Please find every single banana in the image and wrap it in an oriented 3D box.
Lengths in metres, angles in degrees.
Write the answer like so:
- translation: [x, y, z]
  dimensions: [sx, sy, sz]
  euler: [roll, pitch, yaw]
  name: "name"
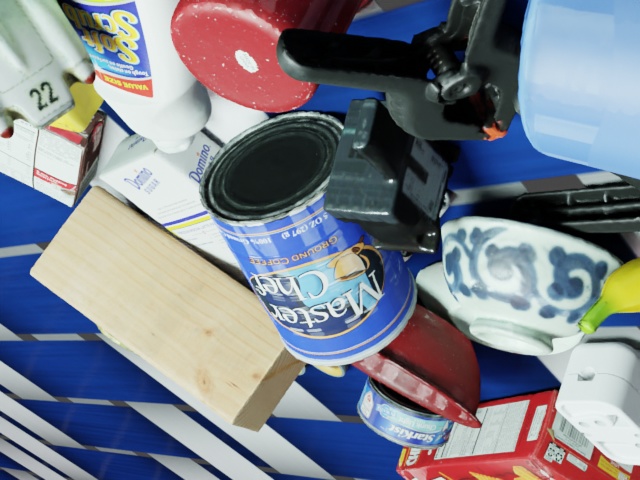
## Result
- translation: [0.252, 0.044, 0.628]
  dimensions: [0.198, 0.069, 0.037]
  euler: [11, 161, 7]
  name: "banana"

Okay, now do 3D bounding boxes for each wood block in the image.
- translation: [-0.115, 0.055, 0.854]
  dimensions: [0.206, 0.090, 0.091]
  euler: [33, 173, 16]
  name: "wood block"

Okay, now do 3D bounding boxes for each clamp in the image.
- translation: [0.195, -0.028, 0.571]
  dimensions: [0.210, 0.036, 0.164]
  euler: [12, 161, 21]
  name: "clamp"
- translation: [0.052, -0.086, 0.530]
  dimensions: [0.120, 0.039, 0.171]
  euler: [-19, 154, 10]
  name: "clamp"

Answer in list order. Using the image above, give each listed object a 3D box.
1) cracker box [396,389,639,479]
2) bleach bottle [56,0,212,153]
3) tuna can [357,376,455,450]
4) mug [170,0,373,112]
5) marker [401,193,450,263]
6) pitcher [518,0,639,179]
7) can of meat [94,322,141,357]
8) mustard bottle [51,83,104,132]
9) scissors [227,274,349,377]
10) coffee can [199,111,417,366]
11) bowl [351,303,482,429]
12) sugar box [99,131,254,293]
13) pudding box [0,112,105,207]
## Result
- translation: [0.196, 0.216, 0.974]
  dimensions: [0.164, 0.072, 0.214]
  euler: [34, 152, -17]
  name: "cracker box"
- translation: [-0.103, -0.129, 0.620]
  dimensions: [0.103, 0.068, 0.251]
  euler: [24, 156, 18]
  name: "bleach bottle"
- translation: [0.078, 0.145, 0.935]
  dimensions: [0.086, 0.086, 0.034]
  euler: [21, 109, 8]
  name: "tuna can"
- translation: [-0.031, -0.118, 0.559]
  dimensions: [0.093, 0.081, 0.117]
  euler: [35, 151, -20]
  name: "mug"
- translation: [0.064, -0.003, 0.752]
  dimensions: [0.020, 0.020, 0.121]
  euler: [25, 153, -1]
  name: "marker"
- translation: [0.208, -0.074, 0.411]
  dimensions: [0.243, 0.149, 0.145]
  euler: [15, 166, 26]
  name: "pitcher"
- translation: [-0.135, 0.063, 0.948]
  dimensions: [0.102, 0.084, 0.057]
  euler: [24, 156, 21]
  name: "can of meat"
- translation: [-0.246, -0.135, 0.731]
  dimensions: [0.192, 0.058, 0.096]
  euler: [16, 151, 16]
  name: "mustard bottle"
- translation: [-0.028, 0.077, 0.973]
  dimensions: [0.096, 0.016, 0.201]
  euler: [13, 151, 19]
  name: "scissors"
- translation: [-0.005, 0.001, 0.706]
  dimensions: [0.103, 0.102, 0.140]
  euler: [5, 139, 33]
  name: "coffee can"
- translation: [0.067, 0.084, 0.838]
  dimensions: [0.162, 0.055, 0.162]
  euler: [30, 170, 6]
  name: "bowl"
- translation: [-0.071, -0.019, 0.808]
  dimensions: [0.176, 0.048, 0.094]
  euler: [42, 151, -24]
  name: "sugar box"
- translation: [-0.219, -0.079, 0.832]
  dimensions: [0.090, 0.039, 0.114]
  euler: [27, 151, -4]
  name: "pudding box"
